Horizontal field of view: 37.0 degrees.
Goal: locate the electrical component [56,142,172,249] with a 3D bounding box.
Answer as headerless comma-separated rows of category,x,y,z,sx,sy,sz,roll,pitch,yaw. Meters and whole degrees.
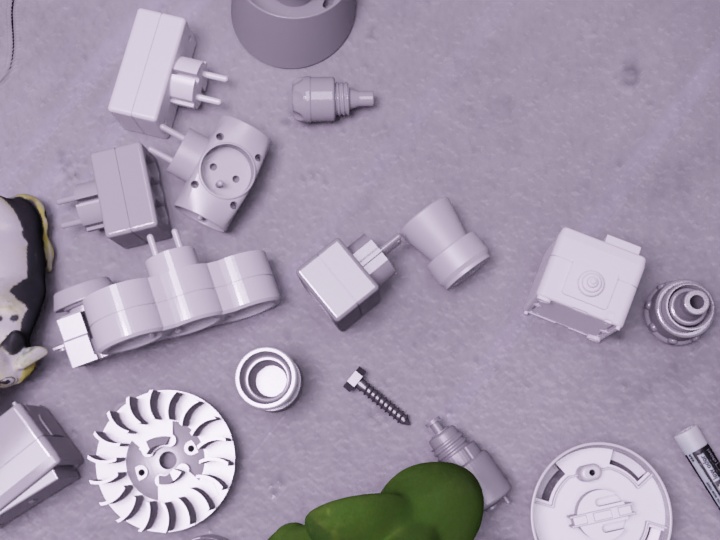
electrical component,-0.188,-0.051,0.802,0.077,0.047,0.065,-14,80,2

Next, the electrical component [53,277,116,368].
electrical component,-0.195,0.038,0.788,0.066,0.048,0.055,-20,88,-1

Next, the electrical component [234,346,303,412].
electrical component,-0.064,0.079,0.770,0.045,0.055,0.045,0,80,2

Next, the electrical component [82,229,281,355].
electrical component,-0.130,0.006,0.767,0.138,0.052,0.073,-15,79,-28

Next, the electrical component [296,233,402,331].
electrical component,0.000,0.000,0.776,0.077,0.065,0.047,-39,81,-4

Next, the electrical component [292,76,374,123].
electrical component,-0.020,-0.130,0.816,0.061,0.035,0.035,-1,80,0

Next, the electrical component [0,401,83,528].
electrical component,-0.253,0.147,0.762,0.096,0.061,0.061,-39,81,-5

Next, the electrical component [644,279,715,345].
electrical component,0.232,0.027,0.765,0.048,0.062,0.048,0,80,2

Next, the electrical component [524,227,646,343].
electrical component,0.158,0.007,0.754,0.062,0.096,0.061,22,81,5

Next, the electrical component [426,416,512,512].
electrical component,0.073,0.139,0.762,0.040,0.040,0.078,-34,81,-4

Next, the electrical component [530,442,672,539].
electrical component,0.164,0.169,0.742,0.099,0.064,0.099,0,80,2

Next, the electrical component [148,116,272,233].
electrical component,-0.118,-0.080,0.800,0.079,0.044,0.077,28,82,-12

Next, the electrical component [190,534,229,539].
electrical component,-0.110,0.215,0.752,0.055,0.047,0.055,0,80,2

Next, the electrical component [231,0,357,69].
electrical component,-0.051,-0.214,0.829,0.099,0.064,0.099,1,67,-3

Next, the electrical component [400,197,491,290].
electrical component,0.063,-0.019,0.788,0.045,0.045,0.055,-37,81,-4

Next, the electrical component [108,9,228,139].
electrical component,-0.139,-0.144,0.816,0.076,0.047,0.083,14,81,4
